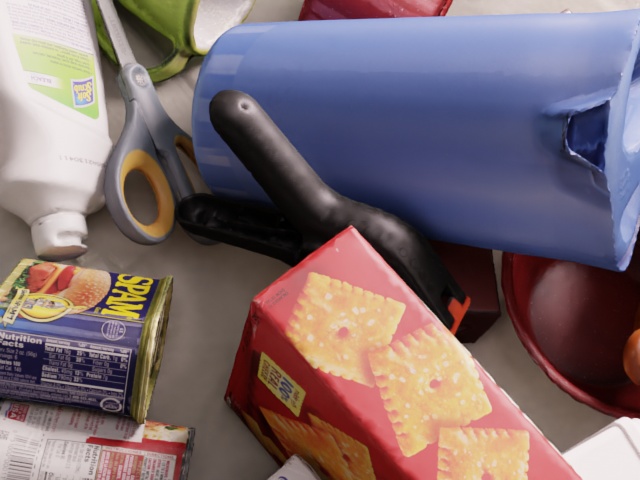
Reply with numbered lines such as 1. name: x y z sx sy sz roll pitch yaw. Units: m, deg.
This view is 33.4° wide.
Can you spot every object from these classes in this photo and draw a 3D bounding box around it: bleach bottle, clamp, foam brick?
1. bleach bottle: -0.176 -0.110 0.621 0.102 0.068 0.251 4 66 -47
2. clamp: -0.004 0.001 0.567 0.171 0.120 0.039 39 63 -5
3. foam brick: 0.060 0.028 0.630 0.078 0.053 0.051 2 66 -10

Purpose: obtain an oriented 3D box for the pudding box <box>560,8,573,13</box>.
1. pudding box: 0.151 -0.092 0.712 0.113 0.039 0.090 -32 75 -25

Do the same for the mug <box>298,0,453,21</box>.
1. mug: 0.043 -0.160 0.679 0.081 0.117 0.093 28 26 1

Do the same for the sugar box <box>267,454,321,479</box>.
1. sugar box: -0.069 0.182 0.511 0.048 0.093 0.176 45 64 9

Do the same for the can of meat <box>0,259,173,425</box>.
1. can of meat: -0.125 0.050 0.558 0.084 0.102 0.057 9 105 -4

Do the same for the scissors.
1. scissors: -0.116 -0.080 0.618 0.202 0.016 0.096 59 38 -5

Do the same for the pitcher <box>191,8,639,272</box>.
1. pitcher: 0.061 -0.061 0.596 0.243 0.149 0.145 7 52 24

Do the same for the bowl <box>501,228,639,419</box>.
1. bowl: 0.178 0.039 0.648 0.162 0.055 0.162 4 65 -10

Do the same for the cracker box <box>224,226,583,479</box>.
1. cracker box: 0.046 0.119 0.524 0.072 0.164 0.214 -36 77 -22

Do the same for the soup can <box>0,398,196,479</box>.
1. soup can: -0.119 0.121 0.542 0.102 0.069 0.068 11 64 -7
